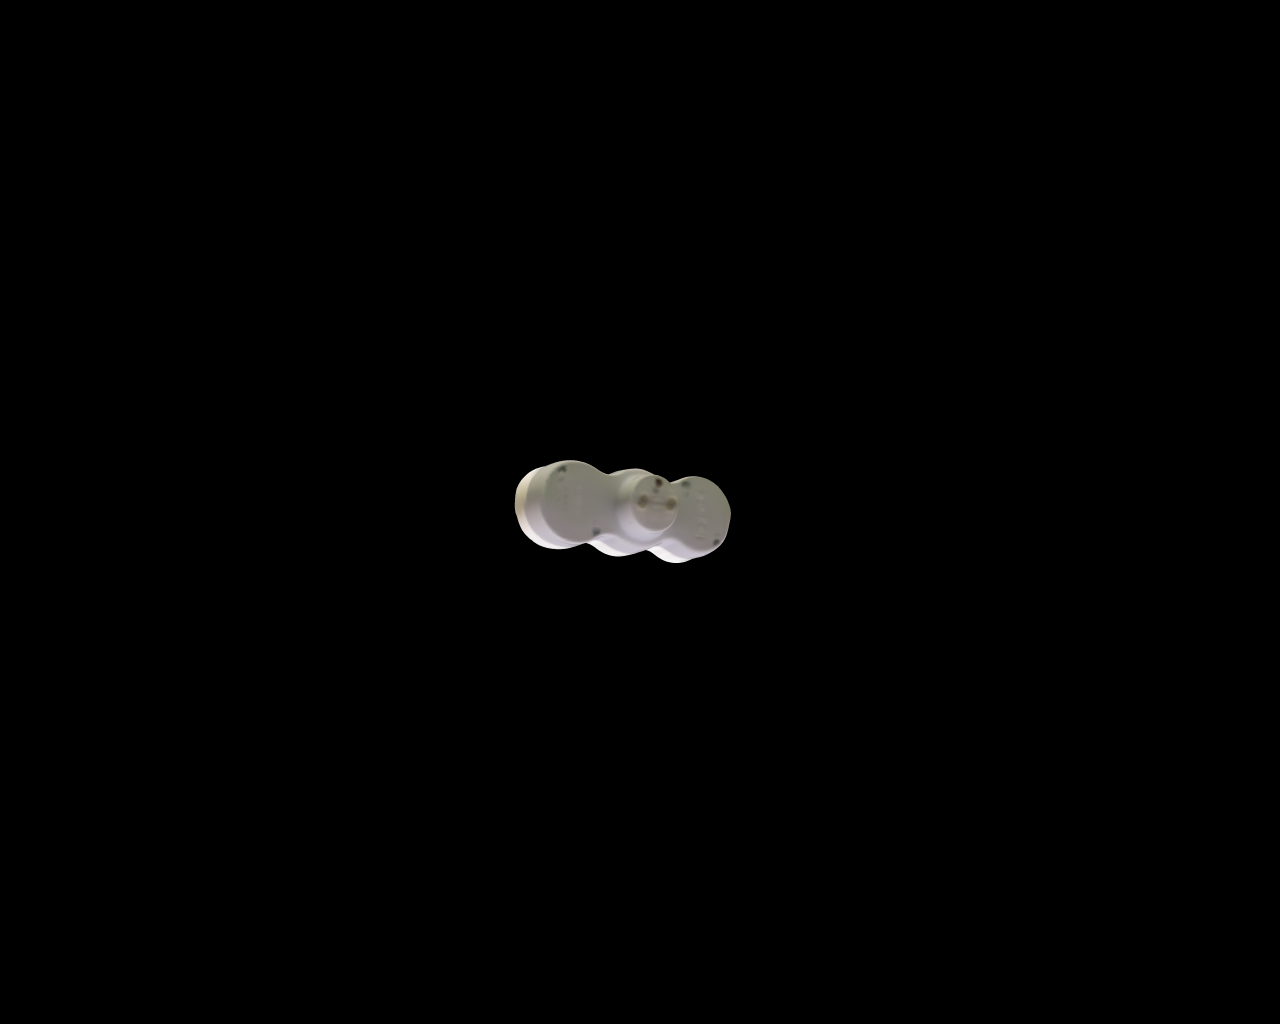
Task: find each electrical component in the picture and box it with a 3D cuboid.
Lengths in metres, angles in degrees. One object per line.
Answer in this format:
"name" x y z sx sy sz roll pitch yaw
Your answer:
"electrical component" 0.001 -0.003 0.650 0.138 0.052 0.073 7 -14 -30
